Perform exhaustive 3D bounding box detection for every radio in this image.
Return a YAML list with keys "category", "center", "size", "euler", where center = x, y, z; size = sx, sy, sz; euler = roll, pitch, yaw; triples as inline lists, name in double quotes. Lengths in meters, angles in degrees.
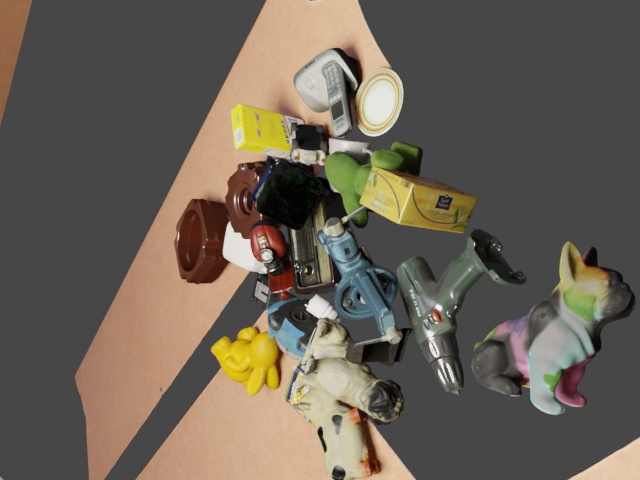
- category: "radio"
  center: [-0.002, -0.003, 1.122]
  size: [0.131, 0.073, 0.229]
  euler: [-23, 67, 45]

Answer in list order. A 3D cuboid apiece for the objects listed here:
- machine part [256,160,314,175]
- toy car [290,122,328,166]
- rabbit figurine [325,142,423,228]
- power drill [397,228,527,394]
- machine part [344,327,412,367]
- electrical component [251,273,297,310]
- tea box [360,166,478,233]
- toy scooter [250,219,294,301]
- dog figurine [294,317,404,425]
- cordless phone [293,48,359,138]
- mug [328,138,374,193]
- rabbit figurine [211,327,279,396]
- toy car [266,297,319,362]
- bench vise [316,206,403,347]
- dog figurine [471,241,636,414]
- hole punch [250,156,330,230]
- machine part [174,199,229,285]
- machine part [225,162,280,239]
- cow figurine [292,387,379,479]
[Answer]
- category: "machine part"
  center: [-0.097, -0.147, 1.248]
  size: [0.243, 0.079, 0.079]
  euler: [8, 92, 50]
- category: "toy car"
  center: [-0.026, -0.198, 1.114]
  size: [0.202, 0.073, 0.056]
  euler: [-97, 13, -61]
- category: "rabbit figurine"
  center: [0.091, -0.110, 0.989]
  size: [0.170, 0.121, 0.158]
  euler: [16, 128, 28]
- category: "power drill"
  center: [0.224, 0.099, 0.855]
  size: [0.207, 0.086, 0.232]
  euler: [-55, 45, 40]
- category: "machine part"
  center: [0.103, 0.188, 0.930]
  size: [0.039, 0.139, 0.084]
  euler: [39, 115, 43]
- category: "electrical component"
  center: [-0.108, 0.128, 1.255]
  size: [0.119, 0.047, 0.074]
  euler: [28, 108, 49]
- category: "tea box"
  center: [0.161, -0.063, 0.866]
  size: [0.098, 0.169, 0.068]
  euler: [35, 111, 47]
- category: "toy scooter"
  center: [-0.096, 0.051, 1.154]
  size: [0.075, 0.183, 0.135]
  euler: [-16, 50, 8]
- category: "dog figurine"
  center: [0.067, 0.235, 0.995]
  size: [0.121, 0.191, 0.172]
  euler: [116, 174, -55]
- category: "cordless phone"
  center: [0.019, -0.284, 1.110]
  size: [0.147, 0.088, 0.184]
  euler: [-22, 68, 46]
- category: "mug"
  center: [0.064, -0.144, 1.066]
  size: [0.110, 0.081, 0.107]
  euler: [19, 110, 34]
- category: "rabbit figurine"
  center: [-0.156, 0.273, 1.240]
  size: [0.173, 0.122, 0.162]
  euler: [-35, 66, 41]
- category: "toy car"
  center: [-0.040, 0.200, 1.135]
  size: [0.162, 0.109, 0.102]
  euler: [36, 130, 32]
- category: "bench vise"
  center: [0.077, 0.073, 0.925]
  size: [0.241, 0.129, 0.223]
  euler: [-118, 14, -49]
- category: "dog figurine"
  center: [0.310, 0.108, 0.727]
  size: [0.192, 0.108, 0.219]
  euler: [14, 92, 52]
- category: "hole punch"
  center: [-0.067, -0.094, 1.063]
  size: [0.115, 0.142, 0.092]
  euler: [-61, 17, 4]
- category: "machine part"
  center: [-0.322, 0.004, 1.476]
  size: [0.201, 0.087, 0.201]
  euler: [-50, 48, 40]
- category: "machine part"
  center: [-0.153, -0.087, 1.216]
  size: [0.180, 0.056, 0.179]
  euler: [9, 101, 50]
- category: "cow figurine"
  center: [0.027, 0.354, 1.016]
  size: [0.127, 0.085, 0.195]
  euler: [-19, 70, 12]
